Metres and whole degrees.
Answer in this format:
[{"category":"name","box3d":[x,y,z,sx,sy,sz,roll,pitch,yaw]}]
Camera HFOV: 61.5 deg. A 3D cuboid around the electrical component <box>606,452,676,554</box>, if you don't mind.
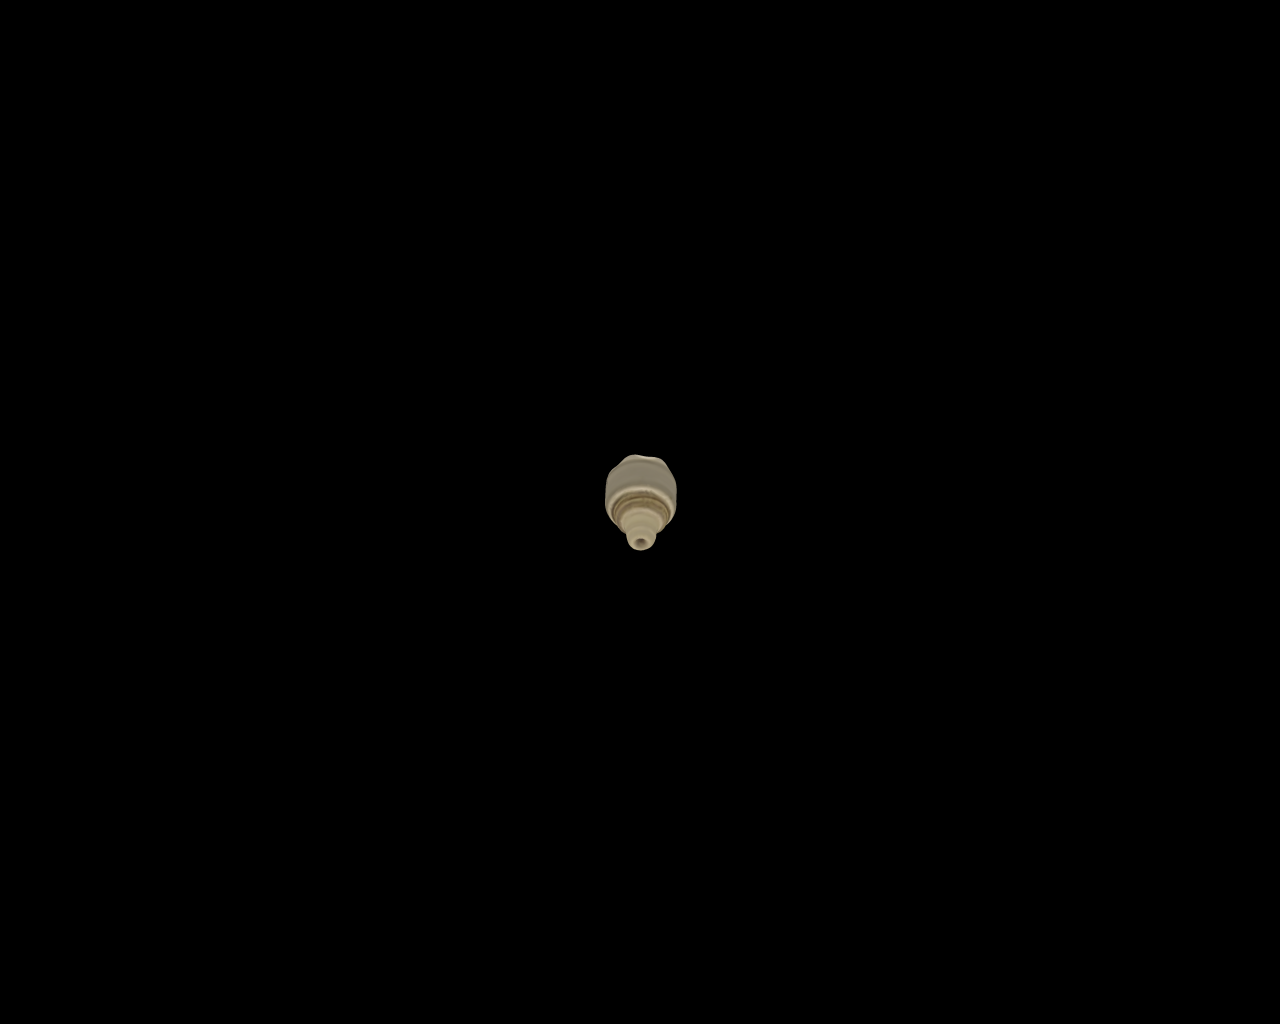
[{"category":"electrical component","box3d":[0.001,-0.003,0.650,0.043,0.043,0.062,0,45,0]}]
